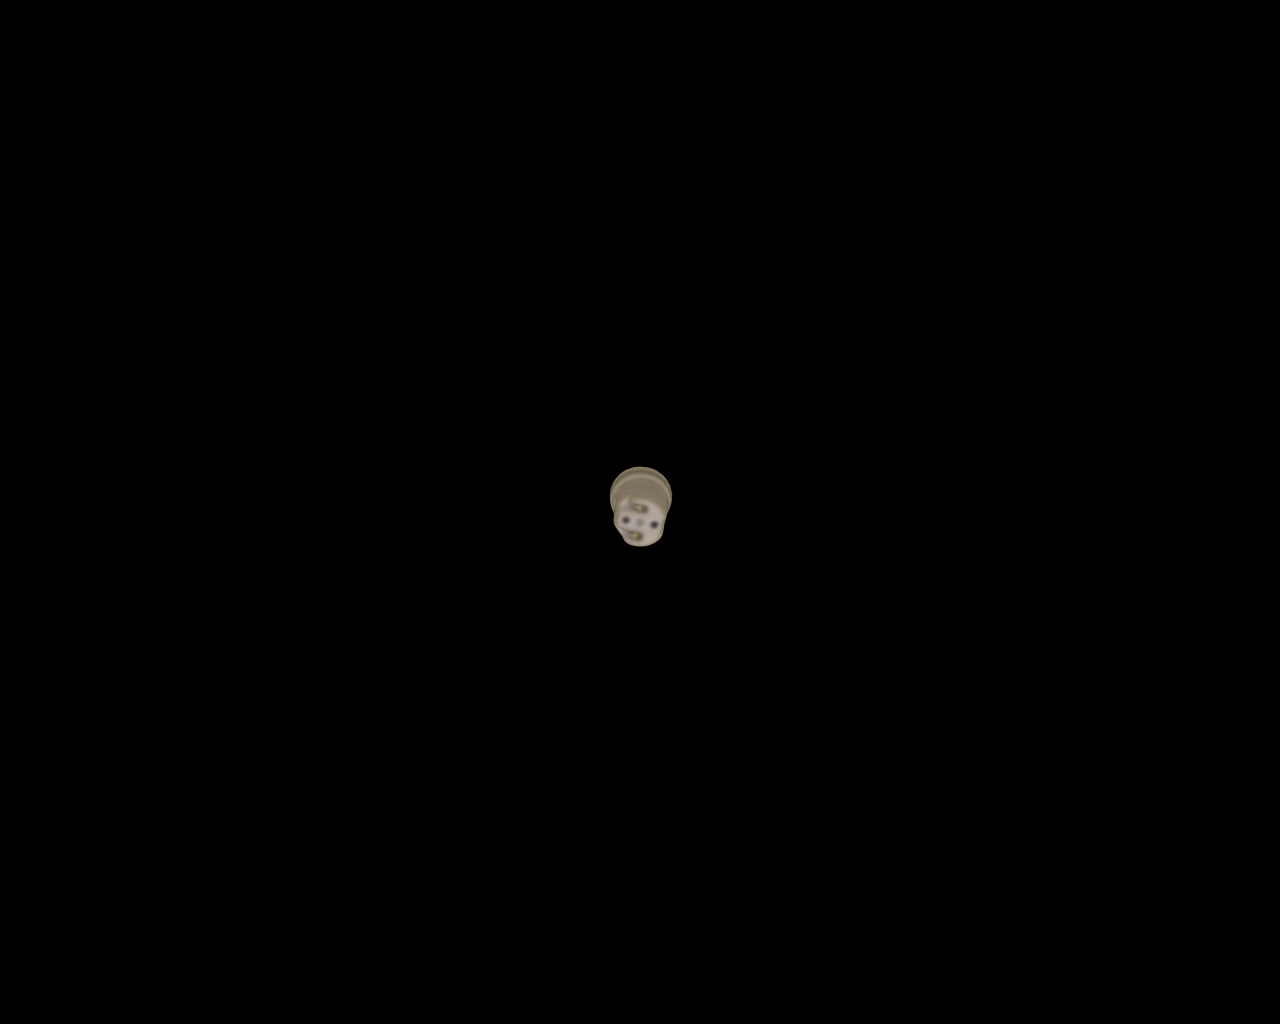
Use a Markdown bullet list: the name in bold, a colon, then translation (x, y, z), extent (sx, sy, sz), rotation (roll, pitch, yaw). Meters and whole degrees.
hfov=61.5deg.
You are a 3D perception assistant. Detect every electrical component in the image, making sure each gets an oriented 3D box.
- **electrical component**: translation (0.001, -0.003, 0.650), extent (0.040, 0.040, 0.046), rotation (0, 24, 0)
